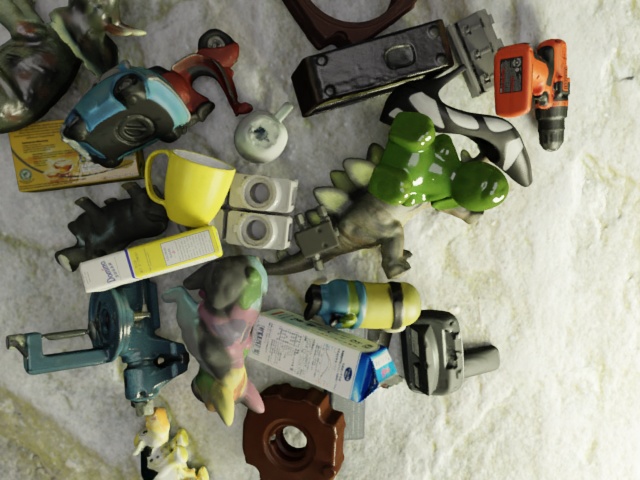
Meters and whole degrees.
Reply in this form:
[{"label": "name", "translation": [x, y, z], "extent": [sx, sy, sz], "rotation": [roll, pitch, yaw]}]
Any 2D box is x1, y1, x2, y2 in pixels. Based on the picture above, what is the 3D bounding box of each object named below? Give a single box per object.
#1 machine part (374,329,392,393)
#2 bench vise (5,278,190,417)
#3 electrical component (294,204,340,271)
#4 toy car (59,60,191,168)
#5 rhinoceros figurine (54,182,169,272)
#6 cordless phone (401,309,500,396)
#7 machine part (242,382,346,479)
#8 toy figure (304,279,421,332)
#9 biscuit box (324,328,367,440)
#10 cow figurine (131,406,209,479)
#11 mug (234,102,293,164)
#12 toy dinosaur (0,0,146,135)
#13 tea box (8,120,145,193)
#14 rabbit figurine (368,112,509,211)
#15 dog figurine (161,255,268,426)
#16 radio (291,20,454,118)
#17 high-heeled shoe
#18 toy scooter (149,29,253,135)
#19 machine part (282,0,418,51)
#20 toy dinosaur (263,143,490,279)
[{"label": "machine part", "translation": [0.103, 0.185, 0.905], "extent": [0.039, 0.084, 0.138], "rotation": [14, 85, 15]}, {"label": "bench vise", "translation": [-0.319, 0.157, 0.782], "extent": [0.240, 0.129, 0.223], "rotation": [0, 89, -42]}, {"label": "electrical component", "translation": [-0.002, -0.002, 0.816], "extent": [0.063, 0.021, 0.094], "rotation": [-20, 91, 8]}, {"label": "toy car", "translation": [-0.262, -0.175, 0.717], "extent": [0.162, 0.109, 0.103], "rotation": [-27, 57, 9]}, {"label": "rhinoceros figurine", "translation": [-0.308, -0.014, 0.797], "extent": [0.190, 0.073, 0.112], "rotation": [-23, 87, 13]}, {"label": "cordless phone", "translation": [0.235, 0.186, 0.929], "extent": [0.184, 0.089, 0.146], "rotation": [-8, 97, -20]}, {"label": "machine part", "translation": [-0.043, 0.320, 0.868], "extent": [0.180, 0.056, 0.179], "rotation": [2, 97, 18]}, {"label": "toy figure", "translation": [0.069, 0.101, 0.834], "extent": [0.180, 0.089, 0.082], "rotation": [8, 73, -15]}, {"label": "biscuit box", "translation": [0.041, 0.231, 0.901], "extent": [0.063, 0.059, 0.202], "rotation": [0, 96, -10]}, {"label": "cow figurine", "translation": [-0.256, 0.353, 0.866], "extent": [0.098, 0.068, 0.167], "rotation": [-25, 99, 0]}, {"label": "mug", "translation": [-0.079, -0.164, 0.812], "extent": [0.109, 0.107, 0.080], "rotation": [-42, 102, 0]}, {"label": "toy dinosaur", "translation": [-0.415, -0.219, 0.715], "extent": [0.192, 0.131, 0.405], "rotation": [43, 77, -5]}, {"label": "tea box", "translation": [-0.352, -0.127, 0.791], "extent": [0.170, 0.068, 0.098], "rotation": [-7, 95, -7]}, {"label": "rabbit figurine", "translation": [0.169, -0.080, 0.737], "extent": [0.170, 0.159, 0.121], "rotation": [23, 91, 15]}, {"label": "dog figurine", "translation": [-0.131, 0.152, 0.792], "extent": [0.191, 0.108, 0.219], "rotation": [-31, 75, 28]}, {"label": "radio", "translation": [0.078, -0.256, 0.815], "extent": [0.230, 0.131, 0.073], "rotation": [-19, 97, -7]}, {"label": "high-heeled shoe", "translation": [0.207, -0.142, 0.802], "extent": [0.145, 0.086, 0.248], "rotation": [-37, 106, 9]}, {"label": "toy scooter", "translation": [-0.179, -0.218, 0.799], "extent": [0.184, 0.075, 0.135], "rotation": [-38, 86, -8]}, {"label": "machine part", "translation": [0.041, -0.405, 0.816], "extent": [0.201, 0.087, 0.201], "rotation": [-37, 100, -5]}, {"label": "toy dinosaur", "translation": [0.091, -0.042, 0.862], "extent": [0.471, 0.105, 0.198], "rotation": [-35, 93, -2]}]
